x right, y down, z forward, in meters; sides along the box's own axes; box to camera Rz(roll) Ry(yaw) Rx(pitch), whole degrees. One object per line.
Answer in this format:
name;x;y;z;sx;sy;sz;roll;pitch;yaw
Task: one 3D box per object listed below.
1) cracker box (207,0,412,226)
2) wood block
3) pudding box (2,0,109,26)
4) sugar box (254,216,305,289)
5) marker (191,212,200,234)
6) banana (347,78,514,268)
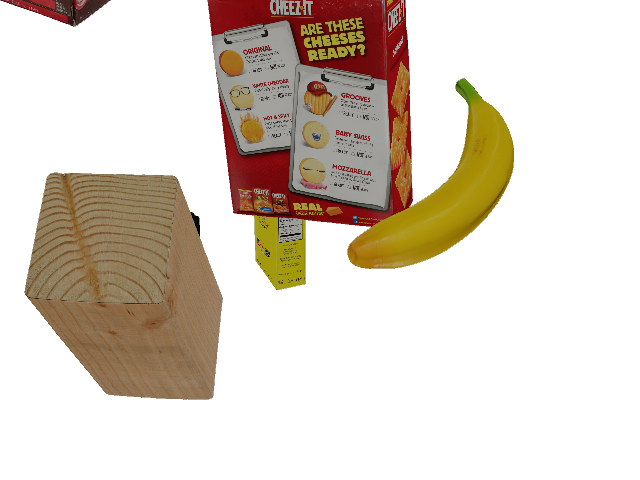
cracker box;-0.004;-0.124;0.966;0.164;0.214;0.072;6;29;20
wood block;-0.131;0.041;0.765;0.090;0.091;0.206;2;-25;5
pudding box;-0.196;-0.210;0.804;0.090;0.039;0.113;21;37;8
sugar box;-0.051;-0.039;1.299;0.048;0.176;0.093;-11;26;-18
marker;-0.130;0.027;1.113;0.020;0.121;0.020;-3;26;1
banana;0.089;-0.036;0.738;0.070;0.037;0.197;23;50;15
